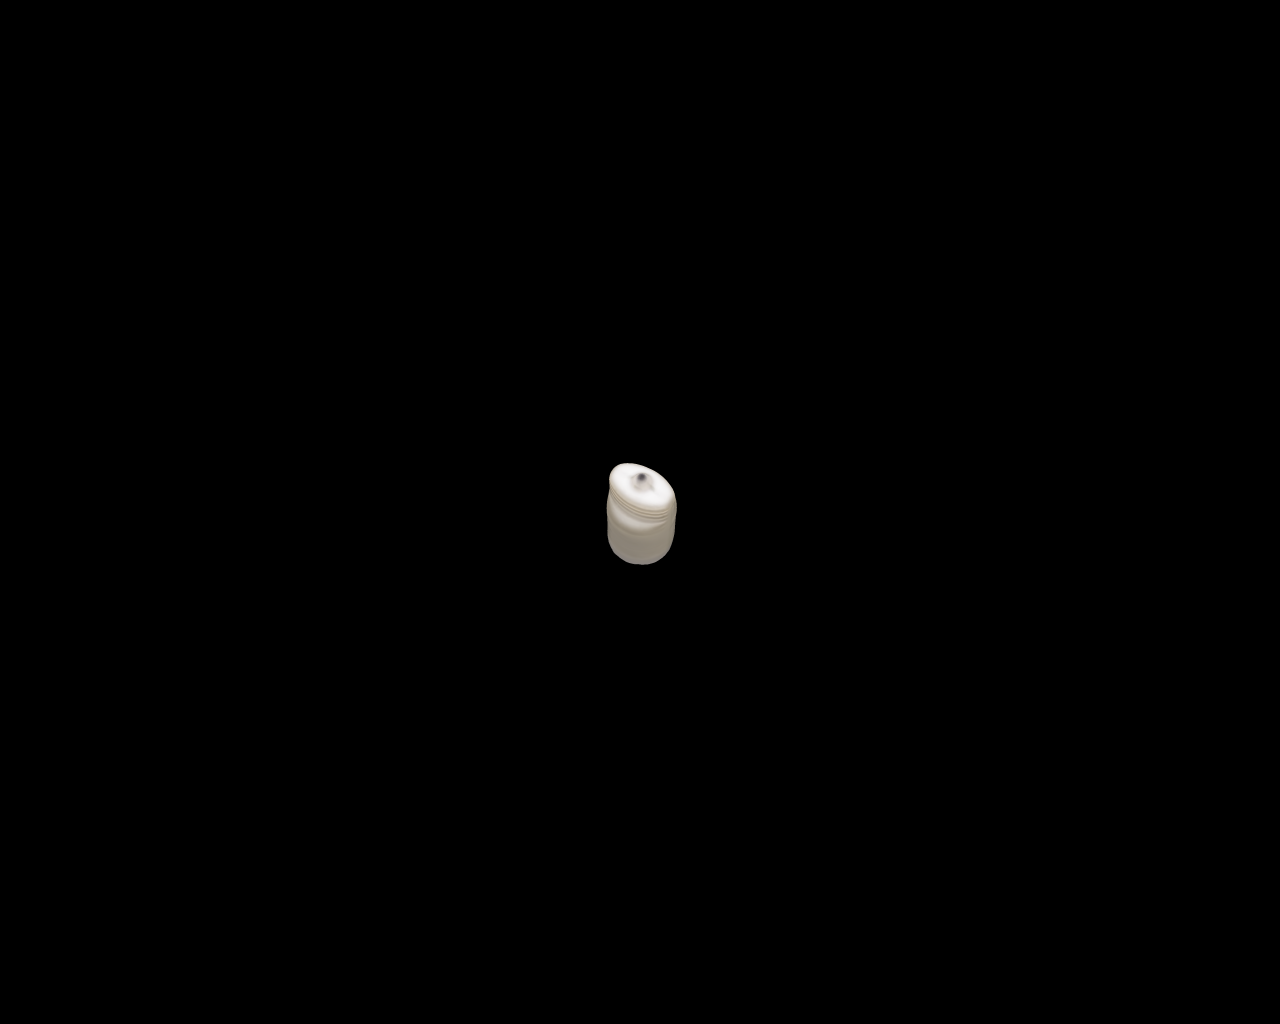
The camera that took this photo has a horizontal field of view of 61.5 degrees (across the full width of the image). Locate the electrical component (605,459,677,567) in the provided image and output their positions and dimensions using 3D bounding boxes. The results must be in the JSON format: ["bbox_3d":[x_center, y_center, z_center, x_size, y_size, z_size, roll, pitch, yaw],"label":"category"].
[{"bbox_3d":[0.001,-0.003,0.650,0.043,0.043,0.080,0,-27,0],"label":"electrical component"}]
